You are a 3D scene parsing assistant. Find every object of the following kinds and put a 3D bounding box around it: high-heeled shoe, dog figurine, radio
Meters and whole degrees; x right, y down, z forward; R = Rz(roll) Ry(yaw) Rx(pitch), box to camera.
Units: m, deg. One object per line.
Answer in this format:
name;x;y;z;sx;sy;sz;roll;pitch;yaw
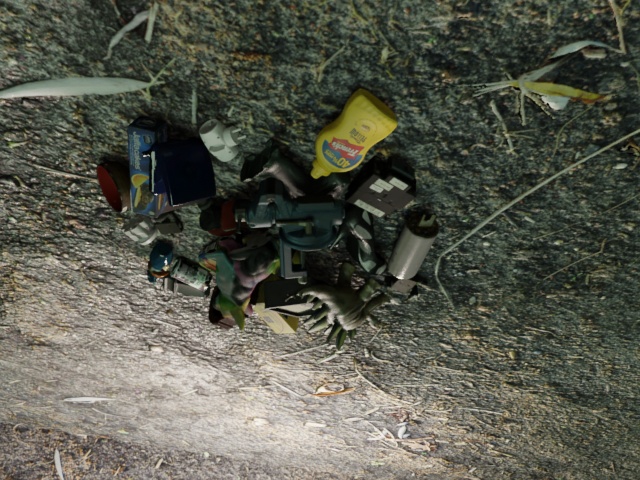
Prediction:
high-heeled shoe;0.122;-0.006;1.265;0.248;0.086;0.145;23;111;-46
dog figurine;-0.172;0.101;1.249;0.192;0.108;0.219;-5;116;12
radio;-0.042;0.150;1.393;0.131;0.073;0.229;-9;166;18

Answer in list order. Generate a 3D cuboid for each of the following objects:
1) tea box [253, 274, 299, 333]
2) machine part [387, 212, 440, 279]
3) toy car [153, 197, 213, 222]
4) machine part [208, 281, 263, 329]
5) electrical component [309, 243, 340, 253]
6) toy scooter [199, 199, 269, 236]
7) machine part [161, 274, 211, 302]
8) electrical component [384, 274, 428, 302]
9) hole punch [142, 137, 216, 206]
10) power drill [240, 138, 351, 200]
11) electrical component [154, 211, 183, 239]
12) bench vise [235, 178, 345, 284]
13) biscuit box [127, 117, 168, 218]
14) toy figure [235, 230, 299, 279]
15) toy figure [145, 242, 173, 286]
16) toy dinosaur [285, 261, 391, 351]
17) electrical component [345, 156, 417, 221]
tea box;-0.120;0.177;1.485;0.068;0.098;0.169;-6;142;25
machine part;0.213;0.016;1.247;0.079;0.079;0.243;11;143;-4
toy car;-0.331;-0.096;1.211;0.202;0.053;0.089;-14;135;27
machine part;-0.224;0.148;1.412;0.056;0.179;0.179;32;135;-31
electrical component;-0.003;-0.004;1.281;0.075;0.048;0.119;-18;133;30
toy scooter;-0.178;-0.049;1.229;0.184;0.075;0.135;-12;165;40
machine part;-0.380;0.132;1.522;0.139;0.039;0.084;17;136;-9
electrical component;0.219;0.120;1.401;0.102;0.045;0.078;23;140;-19
hole punch;-0.269;-0.133;1.058;0.142;0.092;0.115;-19;130;-38
power drill;-0.065;-0.107;1.135;0.207;0.086;0.232;36;132;-26
electrical component;-0.368;-0.036;1.319;0.063;0.021;0.093;-3;140;13
bench vise;-0.061;-0.006;1.101;0.224;0.129;0.240;-9;126;-13
biscuit box;-0.350;-0.147;1.096;0.059;0.063;0.202;13;125;4
toy figure;-0.131;0.039;1.321;0.180;0.089;0.082;21;145;-21
toy figure;-0.426;0.066;1.424;0.058;0.064;0.154;6;144;-23
toy dinosaur;0.056;0.161;1.306;0.105;0.198;0.470;30;172;34
electrical component;0.134;-0.111;1.115;0.115;0.058;0.134;25;138;-24
